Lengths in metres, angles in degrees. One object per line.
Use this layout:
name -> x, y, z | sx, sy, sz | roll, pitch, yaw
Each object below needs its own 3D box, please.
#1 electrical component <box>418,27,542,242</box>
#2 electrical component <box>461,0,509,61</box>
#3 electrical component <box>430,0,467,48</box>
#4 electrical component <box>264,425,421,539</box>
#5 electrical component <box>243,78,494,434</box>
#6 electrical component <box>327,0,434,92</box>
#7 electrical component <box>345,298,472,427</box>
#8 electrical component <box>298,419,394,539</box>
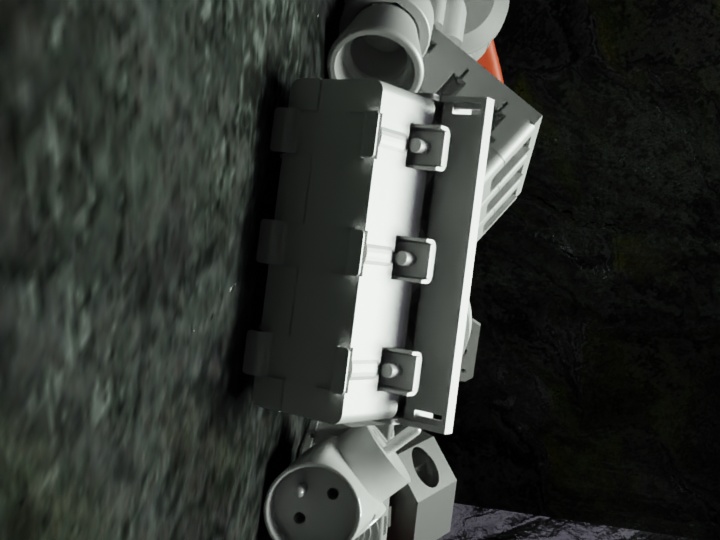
electrical component -> 0.043, -0.068, 0.609 | 0.061, 0.089, 0.150 | -48, 170, -5
electrical component -> 0.056, -0.174, 0.714 | 0.051, 0.080, 0.080 | 96, 3, -81
electrical component -> 0.033, -0.153, 0.606 | 0.078, 0.058, 0.057 | 115, -16, -80
electrical component -> -0.003, 0.097, 0.507 | 0.044, 0.079, 0.077 | 54, 3, 5
electrical component -> 0.000, -0.006, 0.397 | 0.063, 0.079, 0.121 | 6, 92, -55
electrical component -> 0.011, -0.109, 0.508 | 0.055, 0.045, 0.045 | -77, 172, -46
electrical component -> 0.008, 0.029, 0.492 | 0.051, 0.080, 0.080 | -61, 158, -61
electrical component -> -0.007, 0.127, 0.616 | 0.099, 0.048, 0.099 | -73, 166, -73
